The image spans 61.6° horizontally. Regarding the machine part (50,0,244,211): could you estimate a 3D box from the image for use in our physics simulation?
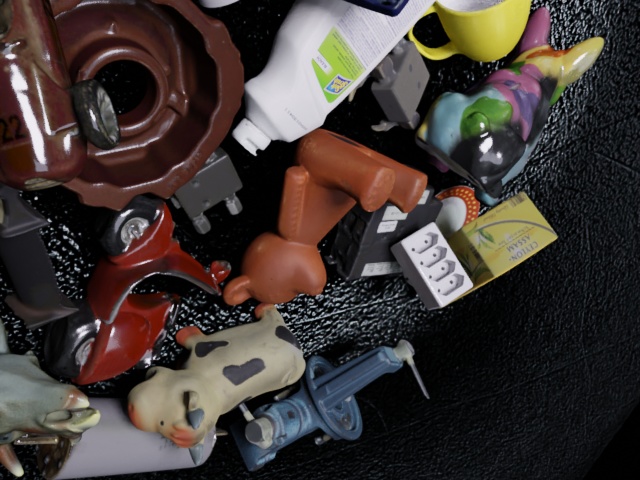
[{"bbox_3d":[-0.144,-0.109,0.382,0.179,0.056,0.179,-23,134,-26],"label":"machine part"}]

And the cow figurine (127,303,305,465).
[{"bbox_3d":[-0.104,0.147,0.564,0.195,0.127,0.085,-14,127,-34],"label":"cow figurine"}]

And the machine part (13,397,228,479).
[{"bbox_3d":[-0.199,0.207,0.569,0.243,0.079,0.079,20,108,-45],"label":"machine part"}]

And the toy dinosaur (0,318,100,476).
[{"bbox_3d":[-0.363,0.105,0.336,0.405,0.131,0.192,-5,125,-29],"label":"toy dinosaur"}]

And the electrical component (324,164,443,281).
[{"bbox_3d":[0.077,-0.023,0.629,0.115,0.058,0.134,-2,123,-41],"label":"electrical component"}]

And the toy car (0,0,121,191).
[{"bbox_3d":[-0.172,-0.126,0.279,0.089,0.053,0.202,-12,99,0],"label":"toy car"}]

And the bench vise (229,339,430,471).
[{"bbox_3d":[0.009,0.196,0.684,0.240,0.129,0.223,-35,149,14],"label":"bench vise"}]

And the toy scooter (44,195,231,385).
[{"bbox_3d":[-0.156,0.052,0.487,0.135,0.075,0.183,17,106,-45],"label":"toy scooter"}]

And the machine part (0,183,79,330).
[{"bbox_3d":[-0.221,0.002,0.390,0.039,0.084,0.138,-41,141,-42],"label":"machine part"}]

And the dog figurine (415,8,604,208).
[{"bbox_3d":[0.209,-0.157,0.584,0.219,0.109,0.191,-54,160,5],"label":"dog figurine"}]

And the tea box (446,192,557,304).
[{"bbox_3d":[0.193,0.019,0.658,0.098,0.068,0.169,-29,169,-16],"label":"tea box"}]

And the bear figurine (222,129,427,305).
[{"bbox_3d":[-0.004,-0.004,0.527,0.120,0.132,0.195,3,115,-59],"label":"bear figurine"}]

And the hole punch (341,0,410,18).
[{"bbox_3d":[0.033,-0.227,0.364,0.116,0.142,0.092,-53,161,-29],"label":"hole punch"}]

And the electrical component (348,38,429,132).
[{"bbox_3d":[0.069,-0.153,0.532,0.102,0.045,0.078,36,68,-51],"label":"electrical component"}]

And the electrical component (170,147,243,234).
[{"bbox_3d":[-0.106,-0.050,0.484,0.063,0.021,0.093,-33,138,-13],"label":"electrical component"}]
